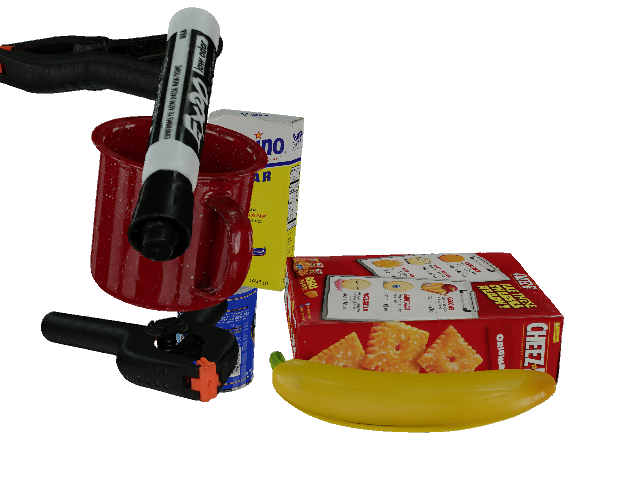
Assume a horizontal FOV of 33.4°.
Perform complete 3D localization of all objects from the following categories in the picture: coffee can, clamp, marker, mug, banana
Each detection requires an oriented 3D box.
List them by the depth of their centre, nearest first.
[{"bbox_3d":[-0.047,-0.038,0.350,0.020,0.020,0.121,0,43,0],"label":"marker"},{"bbox_3d":[-0.073,-0.009,0.568,0.093,0.081,0.117,-9,29,-39],"label":"mug"},{"bbox_3d":[0.049,0.095,0.689,0.198,0.037,0.069,5,32,18],"label":"banana"},{"bbox_3d":[-0.158,-0.135,0.798,0.172,0.039,0.120,8,22,16],"label":"clamp"},{"bbox_3d":[-0.116,0.080,0.860,0.164,0.036,0.210,-10,16,-30],"label":"clamp"},{"bbox_3d":[-0.133,0.109,1.363,0.103,0.140,0.103,3,19,-1],"label":"coffee can"}]

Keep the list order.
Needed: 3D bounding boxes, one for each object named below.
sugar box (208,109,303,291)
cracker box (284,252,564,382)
[{"bbox_3d":[-0.071,-0.042,1.095,0.093,0.176,0.048,7,16,16],"label":"sugar box"},{"bbox_3d":[0.079,0.068,0.919,0.213,0.072,0.164,-1,18,-5],"label":"cracker box"}]
